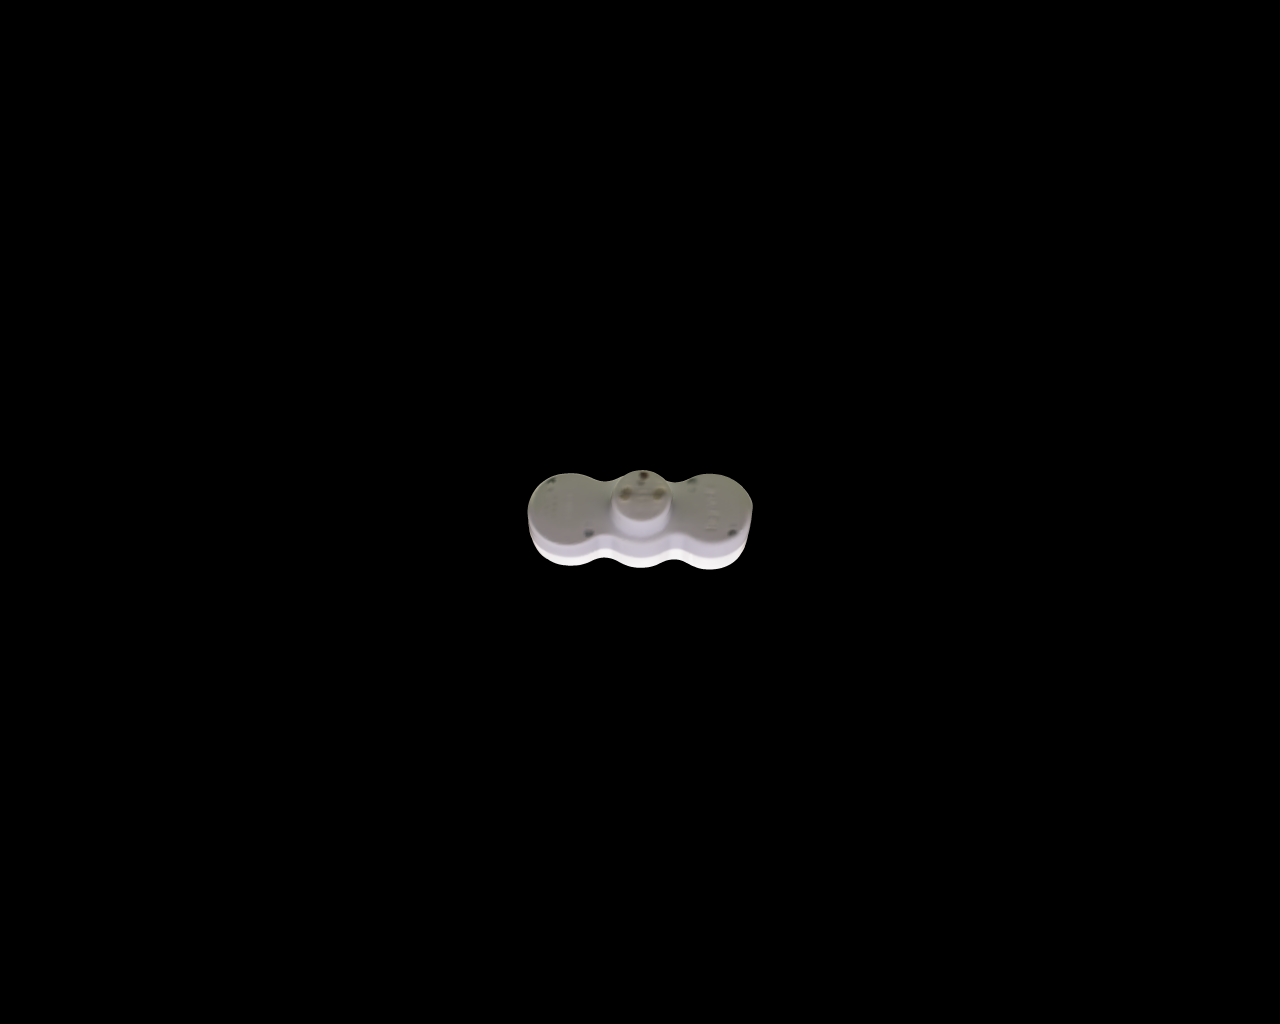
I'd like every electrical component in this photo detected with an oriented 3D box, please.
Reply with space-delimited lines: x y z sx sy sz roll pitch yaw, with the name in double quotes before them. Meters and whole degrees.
"electrical component" 0.001 -0.003 0.650 0.138 0.052 0.073 1 -28 -2
